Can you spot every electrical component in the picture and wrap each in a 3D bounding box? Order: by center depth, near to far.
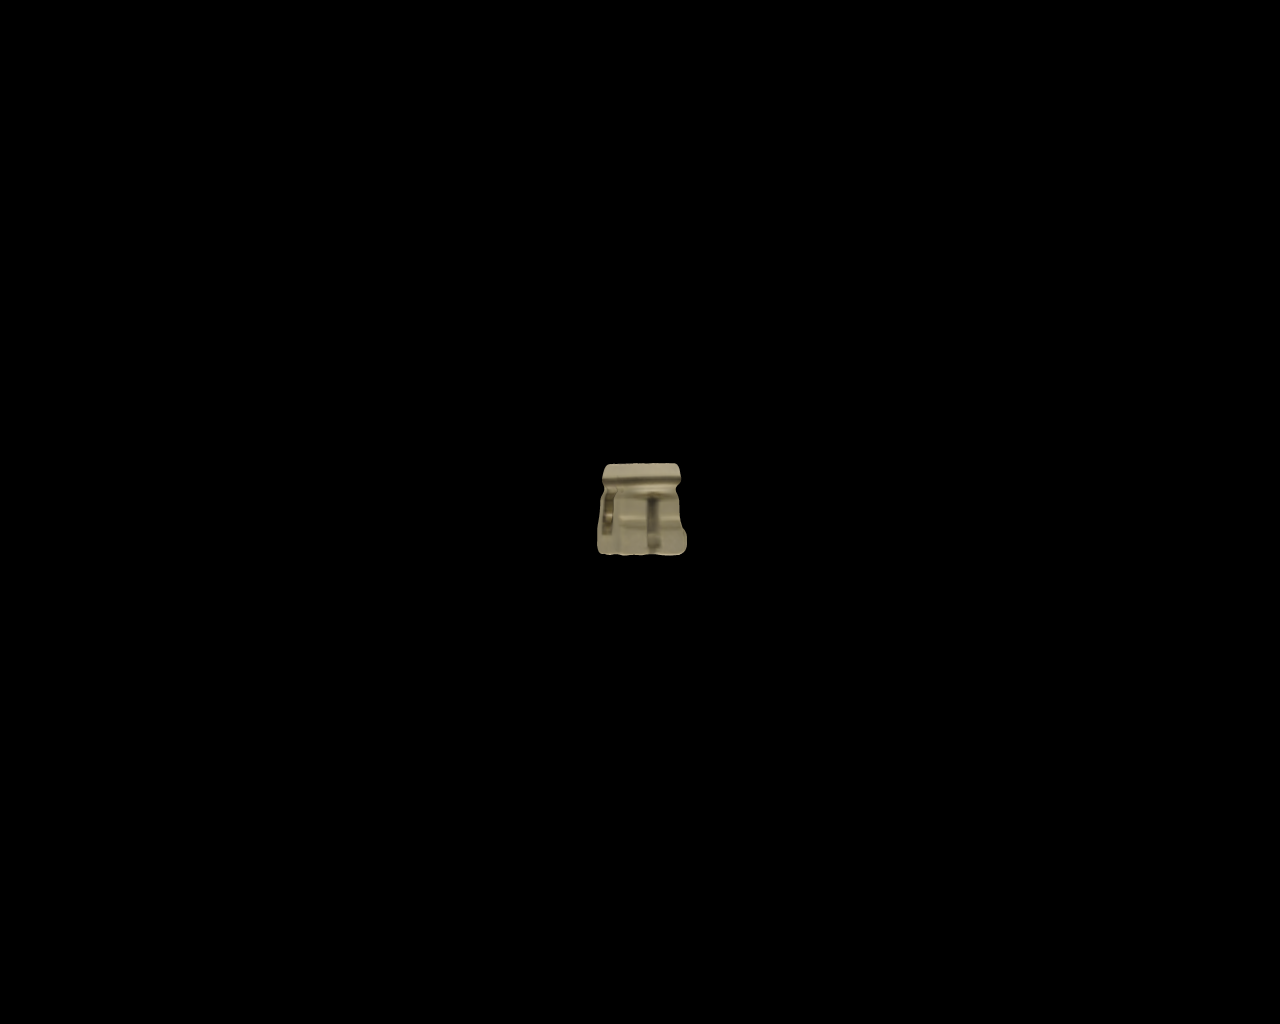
[{"bbox_3d":[0.001,-0.003,0.650,0.066,0.055,0.048,0,0,-28],"label":"electrical component"}]
